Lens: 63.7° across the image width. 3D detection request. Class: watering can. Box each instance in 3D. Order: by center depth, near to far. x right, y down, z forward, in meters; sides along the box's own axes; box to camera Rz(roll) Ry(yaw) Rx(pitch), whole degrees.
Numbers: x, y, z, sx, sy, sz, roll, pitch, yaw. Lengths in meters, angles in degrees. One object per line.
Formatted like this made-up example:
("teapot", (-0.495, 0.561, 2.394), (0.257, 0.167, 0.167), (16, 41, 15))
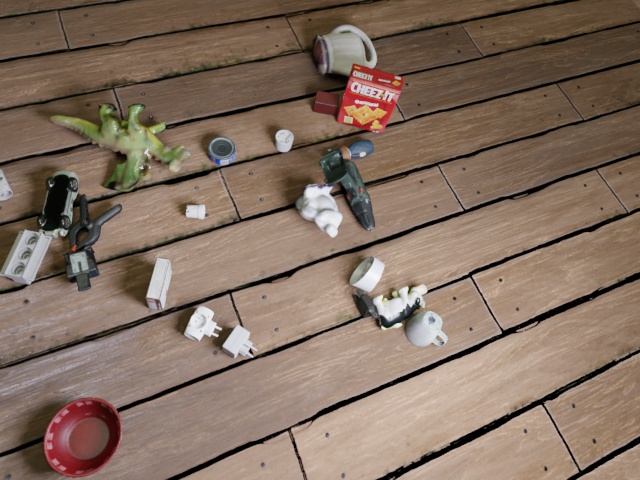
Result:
("watering can", (0.096, -0.613, 1.775), (0.225, 0.102, 0.354), (-8, 65, -13))

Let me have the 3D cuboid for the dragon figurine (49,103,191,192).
("dragon figurine", (-0.574, -0.257, 1.478), (0.410, 0.120, 0.246), (-3, 71, -2))

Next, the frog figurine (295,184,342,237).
("frog figurine", (0.004, -0.074, 1.473), (0.121, 0.137, 0.161), (-26, 74, 24))
